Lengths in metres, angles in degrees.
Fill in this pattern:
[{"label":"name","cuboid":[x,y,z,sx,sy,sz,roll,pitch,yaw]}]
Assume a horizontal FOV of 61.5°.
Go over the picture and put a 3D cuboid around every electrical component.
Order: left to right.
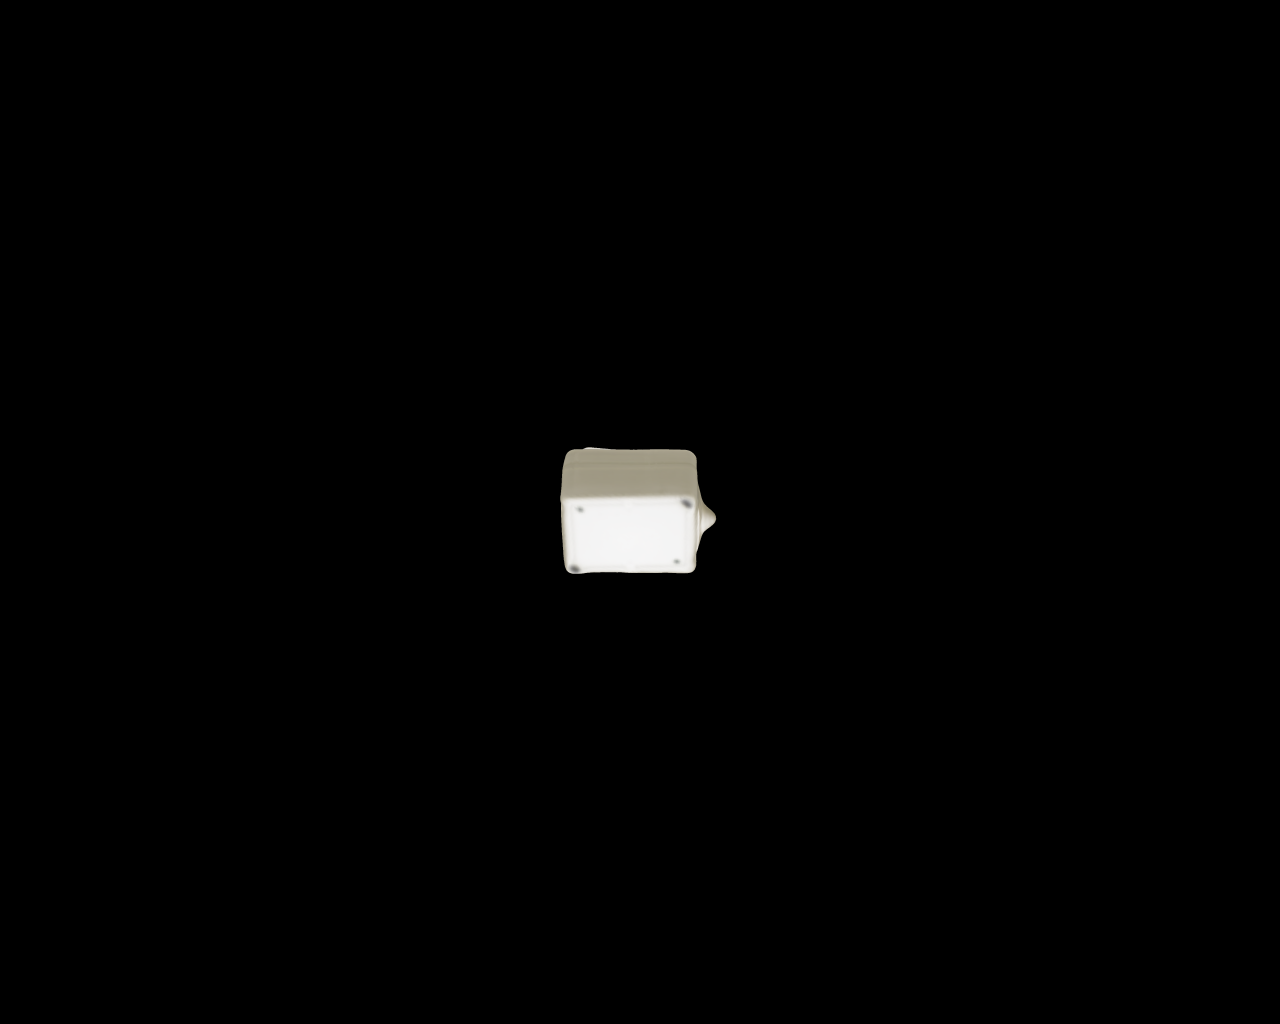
[{"label":"electrical component","cuboid":[0.001,-0.003,0.650,0.096,0.061,0.061,0,37,0]}]
